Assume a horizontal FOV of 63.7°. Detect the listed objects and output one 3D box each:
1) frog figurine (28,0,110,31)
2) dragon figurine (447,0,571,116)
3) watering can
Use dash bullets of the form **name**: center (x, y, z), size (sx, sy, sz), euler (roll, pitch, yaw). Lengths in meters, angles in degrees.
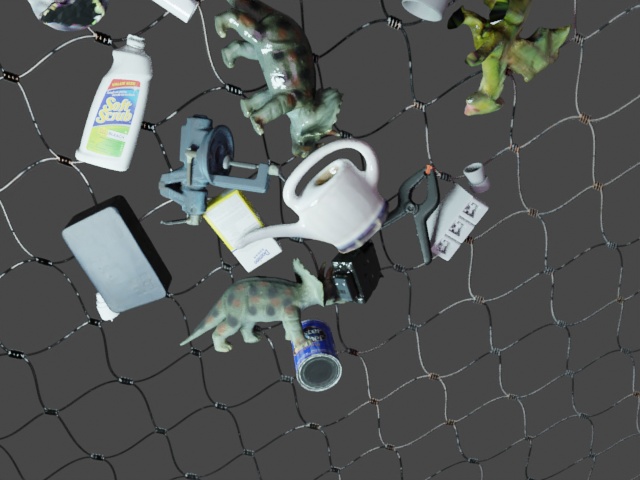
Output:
- **frog figurine**: center (-0.445, -0.447, 0.884), size (0.136, 0.123, 0.161), euler (-37, 77, 16)
- **dragon figurine**: center (0.396, -0.425, 1.007), size (0.242, 0.125, 0.404), euler (13, 119, -36)
- **watering can**: center (0.003, -0.055, 1.093), size (0.346, 0.105, 0.222), euler (-44, 113, 7)
